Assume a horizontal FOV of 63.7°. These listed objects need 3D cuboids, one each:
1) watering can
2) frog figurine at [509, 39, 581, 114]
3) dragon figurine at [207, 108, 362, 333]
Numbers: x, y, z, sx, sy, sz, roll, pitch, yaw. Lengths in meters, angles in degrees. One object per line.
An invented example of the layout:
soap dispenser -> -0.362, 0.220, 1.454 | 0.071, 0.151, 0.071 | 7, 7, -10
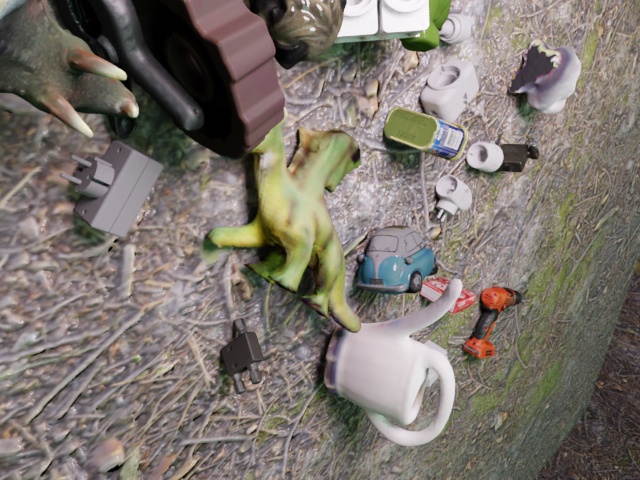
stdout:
watering can -> 0.118, 0.189, 0.852 | 0.105, 0.225, 0.341 | -34, 134, -54
frog figurine -> 0.470, -0.314, 1.029 | 0.158, 0.122, 0.138 | 18, 79, -38
dragon figurine -> 0.002, -0.035, 0.700 | 0.404, 0.123, 0.245 | 41, 72, -51
